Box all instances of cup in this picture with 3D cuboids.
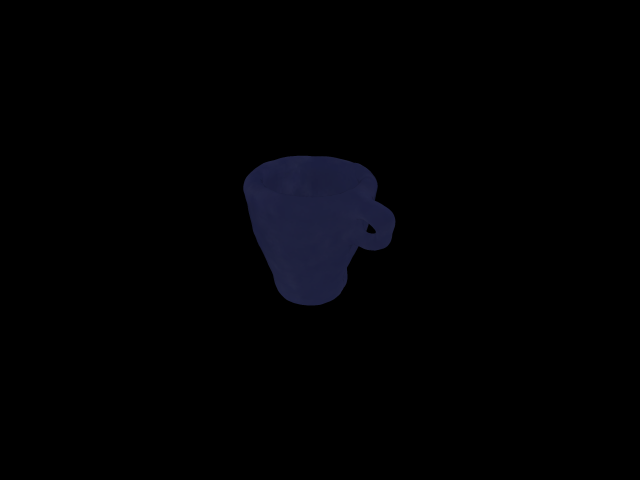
[{"bbox_3d":[0.004,0.001,0.400,0.117,0.095,0.092,25,37,39],"label":"cup"}]
